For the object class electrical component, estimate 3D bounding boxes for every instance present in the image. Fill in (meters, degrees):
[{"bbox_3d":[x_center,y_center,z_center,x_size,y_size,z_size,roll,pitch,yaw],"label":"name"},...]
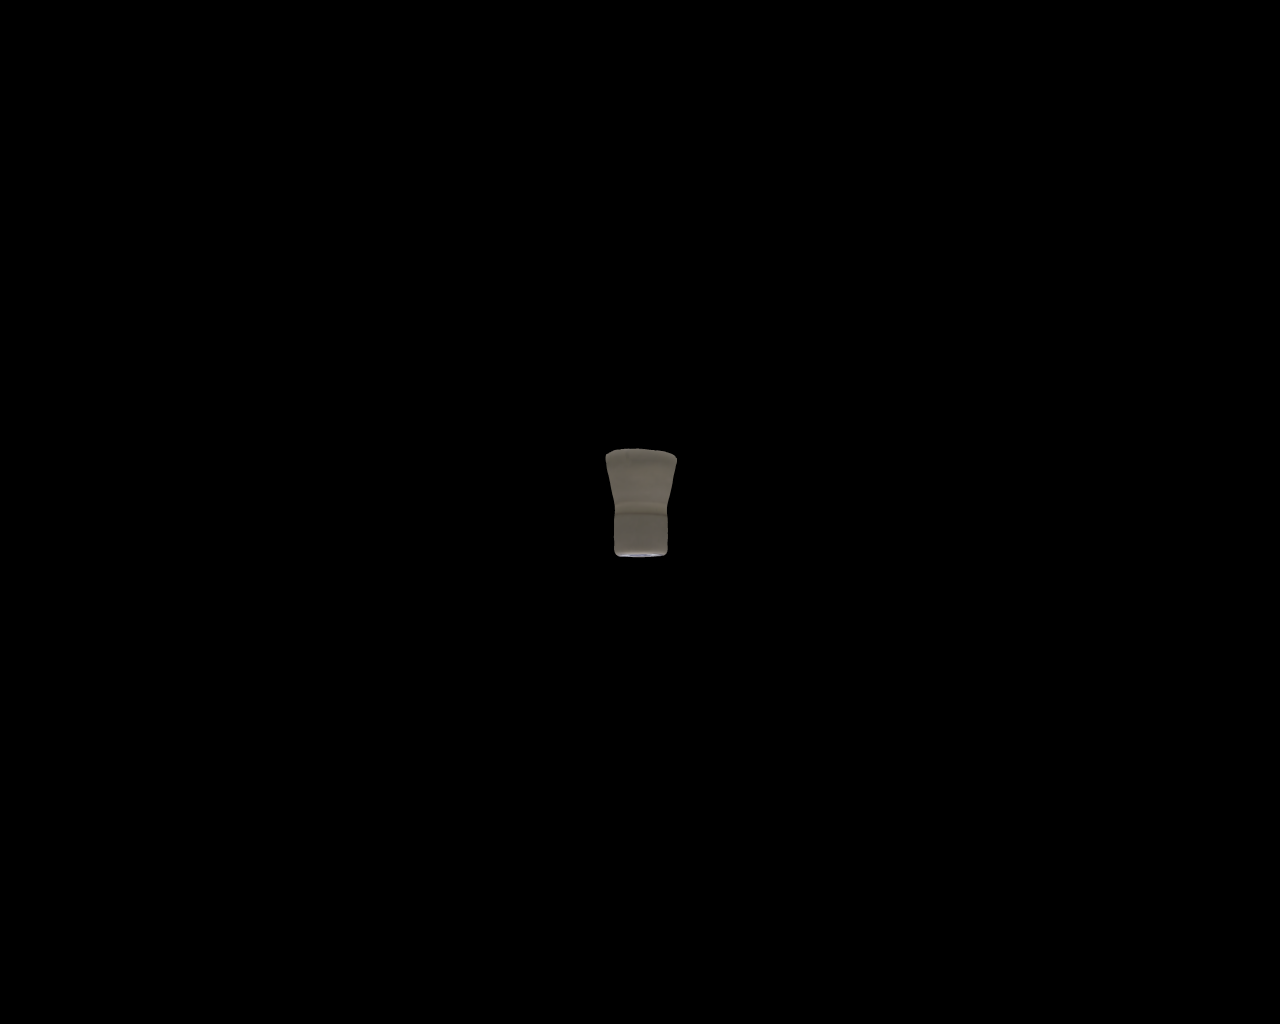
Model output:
[{"bbox_3d":[0.001,-0.003,0.650,0.044,0.065,0.044,0,-7,0],"label":"electrical component"}]
